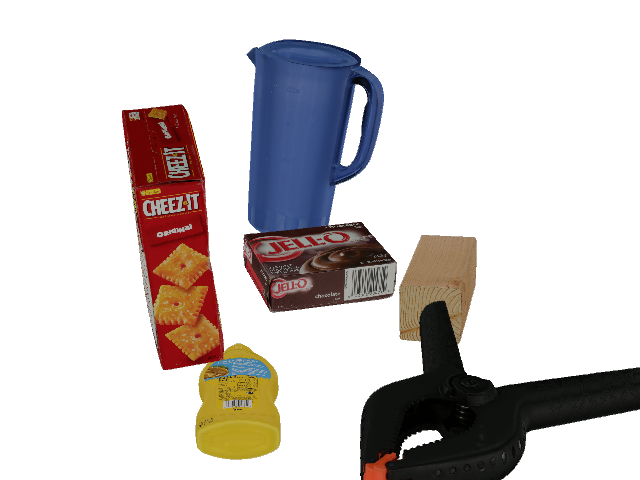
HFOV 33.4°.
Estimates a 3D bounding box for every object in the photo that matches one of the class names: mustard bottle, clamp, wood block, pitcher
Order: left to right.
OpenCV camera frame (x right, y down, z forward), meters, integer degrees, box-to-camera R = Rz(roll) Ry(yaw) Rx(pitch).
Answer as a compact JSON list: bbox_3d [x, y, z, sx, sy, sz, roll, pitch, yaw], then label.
[{"bbox_3d":[-0.098,0.181,1.277,0.096,0.058,0.191,-3,27,-3],"label":"mustard bottle"},{"bbox_3d":[-0.019,-0.126,1.361,0.144,0.243,0.149,-2,25,-22],"label":"pitcher"},{"bbox_3d":[0.181,0.070,1.621,0.091,0.090,0.206,3,22,13],"label":"wood block"},{"bbox_3d":[0.081,0.095,0.637,0.165,0.036,0.209,20,29,39],"label":"clamp"}]

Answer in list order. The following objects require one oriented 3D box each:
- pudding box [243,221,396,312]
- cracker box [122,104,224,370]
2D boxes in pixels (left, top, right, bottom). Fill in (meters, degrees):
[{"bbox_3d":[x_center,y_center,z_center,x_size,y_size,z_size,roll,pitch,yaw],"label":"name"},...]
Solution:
[{"bbox_3d":[-0.002,0.021,0.916,0.113,0.039,0.090,-5,26,-17],"label":"pudding box"},{"bbox_3d":[-0.147,-0.005,1.069,0.072,0.214,0.164,-8,34,-10],"label":"cracker box"}]
